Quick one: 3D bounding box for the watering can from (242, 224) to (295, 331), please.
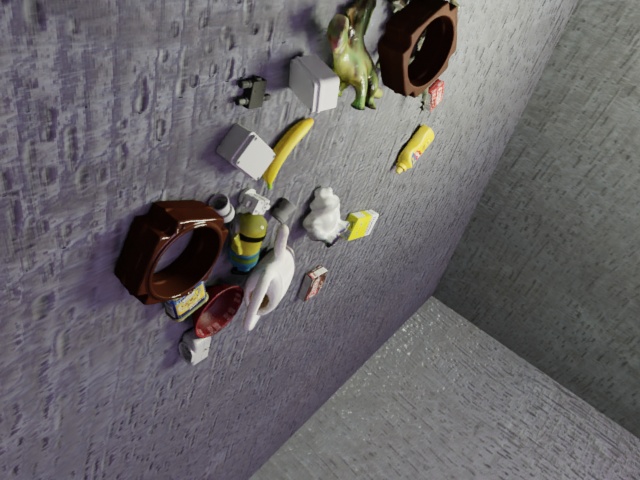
[{"bbox_3d":[-0.121,0.079,1.347,0.228,0.104,0.342,-61,175,-66],"label":"watering can"}]

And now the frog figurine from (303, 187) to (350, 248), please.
[{"bbox_3d":[0.005,-0.076,1.510,0.139,0.123,0.157,-37,115,-20],"label":"frog figurine"}]

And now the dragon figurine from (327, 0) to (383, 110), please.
[{"bbox_3d":[0.099,-0.435,1.192,0.416,0.123,0.238,-36,145,-61],"label":"dragon figurine"}]
